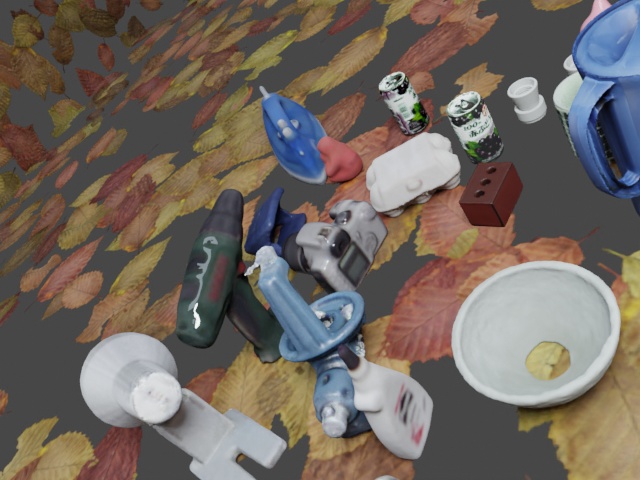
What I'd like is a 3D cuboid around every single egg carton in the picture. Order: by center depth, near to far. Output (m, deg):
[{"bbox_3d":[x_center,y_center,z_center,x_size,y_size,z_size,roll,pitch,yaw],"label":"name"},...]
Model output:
[{"bbox_3d":[0.144,-0.102,0.899,0.150,0.070,0.107,-28,37,16],"label":"egg carton"}]

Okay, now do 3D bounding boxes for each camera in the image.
[{"bbox_3d":[0.008,0.003,0.881,0.136,0.101,0.143,6,55,45],"label":"camera"}]

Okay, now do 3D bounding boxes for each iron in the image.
[{"bbox_3d":[-0.060,-0.218,1.148,0.118,0.142,0.257,-35,36,6],"label":"iron"}]

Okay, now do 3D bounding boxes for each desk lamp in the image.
[{"bbox_3d":[-0.181,0.215,0.724,0.202,0.214,0.118,9,58,47],"label":"desk lamp"}]

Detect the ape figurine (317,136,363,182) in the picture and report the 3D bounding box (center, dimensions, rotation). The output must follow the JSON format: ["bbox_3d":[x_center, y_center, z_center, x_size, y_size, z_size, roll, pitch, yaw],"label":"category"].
[{"bbox_3d":[0.028,-0.152,1.038,0.075,0.092,0.078,7,56,46],"label":"ape figurine"}]

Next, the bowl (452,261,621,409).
[{"bbox_3d":[0.227,0.107,0.593,0.167,0.075,0.167,-24,38,21],"label":"bowl"}]

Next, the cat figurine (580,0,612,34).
[{"bbox_3d":[0.429,-0.301,0.816,0.127,0.118,0.067,-31,36,12],"label":"cat figurine"}]

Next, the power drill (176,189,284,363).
[{"bbox_3d":[-0.111,0.070,0.823,0.075,0.209,0.230,-11,44,34],"label":"power drill"}]

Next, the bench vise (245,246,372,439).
[{"bbox_3d":[0.005,0.111,0.663,0.121,0.220,0.207,-38,35,2],"label":"bench vise"}]

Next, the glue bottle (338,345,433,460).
[{"bbox_3d":[0.064,0.160,0.597,0.037,0.174,0.078,-10,45,35],"label":"glue bottle"}]

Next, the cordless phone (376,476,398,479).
[{"bbox_3d":[0.046,0.266,0.487,0.147,0.186,0.094,-40,35,0],"label":"cordless phone"}]

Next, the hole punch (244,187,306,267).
[{"bbox_3d":[-0.091,-0.024,1.008,0.101,0.091,0.108,-18,41,28],"label":"hole punch"}]
